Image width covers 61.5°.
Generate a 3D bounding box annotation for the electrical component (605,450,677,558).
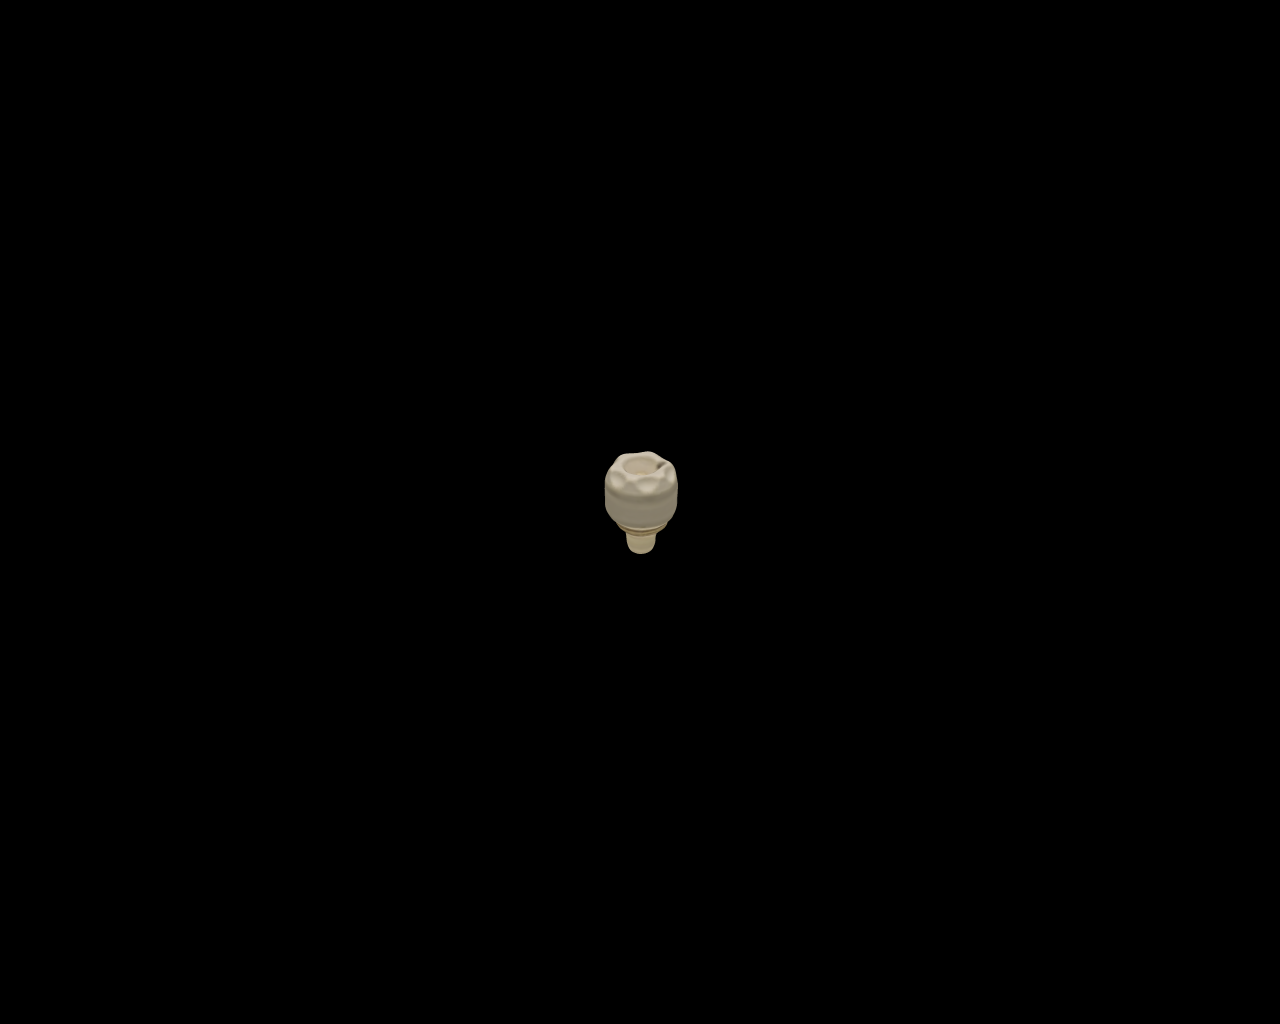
[{"bbox_3d":[0.001,-0.003,0.650,0.043,0.062,0.043,0,31,0],"label":"electrical component"}]
